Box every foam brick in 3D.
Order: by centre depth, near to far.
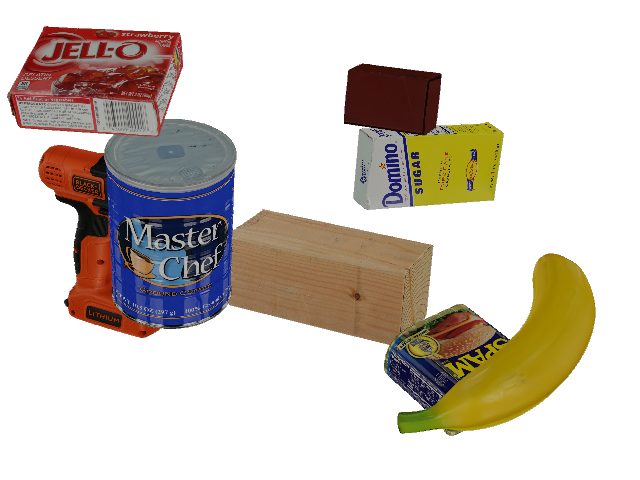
[{"bbox_3d":[0.066,-0.130,0.976,0.078,0.051,0.053,11,18,17],"label":"foam brick"}]

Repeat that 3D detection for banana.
[{"bbox_3d":[0.121,0.055,0.619,0.070,0.037,0.197,14,32,32],"label":"banana"}]

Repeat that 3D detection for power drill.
[{"bbox_3d":[-0.194,0.002,1.075,0.185,0.188,0.057,15,29,22],"label":"power drill"}]

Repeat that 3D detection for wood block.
[{"bbox_3d":[0.009,0.039,1.175,0.206,0.091,0.090,13,25,21],"label":"wood block"}]

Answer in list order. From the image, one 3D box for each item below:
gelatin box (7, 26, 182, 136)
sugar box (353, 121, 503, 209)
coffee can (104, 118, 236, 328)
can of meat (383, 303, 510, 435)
[{"bbox_3d":[-0.134,-0.098,0.645,0.089,0.030,0.073,4,43,5],"label":"gelatin box"},{"bbox_3d":[0.130,-0.090,1.291,0.176,0.093,0.048,-7,26,-22],"label":"sugar box"},{"bbox_3d":[-0.122,-0.014,0.872,0.103,0.140,0.103,3,35,-3],"label":"coffee can"},{"bbox_3d":[0.117,0.106,0.908,0.101,0.057,0.084,-20,42,-31],"label":"can of meat"}]
